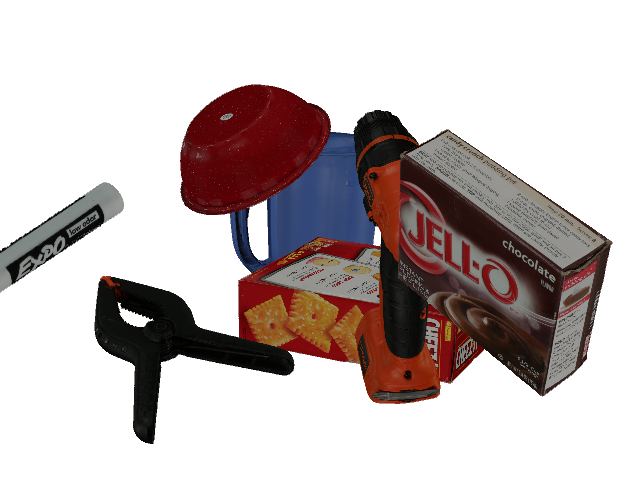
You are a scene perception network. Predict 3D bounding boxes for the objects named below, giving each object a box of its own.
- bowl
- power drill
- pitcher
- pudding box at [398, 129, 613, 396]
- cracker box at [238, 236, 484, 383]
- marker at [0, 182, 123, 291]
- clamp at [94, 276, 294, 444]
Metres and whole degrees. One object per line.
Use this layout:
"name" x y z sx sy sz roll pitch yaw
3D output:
"bowl" -0.074 -0.098 1.006 0.162 0.055 0.162 -21 35 16
"power drill" 0.054 0.012 0.801 0.057 0.188 0.184 -5 31 -3
"pitcher" -0.010 0.002 1.205 0.149 0.243 0.144 10 18 23
"pudding box" 0.087 0.010 0.538 0.039 0.090 0.114 -33 51 -26
"cracker box" 0.053 0.061 1.010 0.214 0.072 0.164 9 18 26
"marker" -0.150 0.006 0.546 0.020 0.020 0.120 0 30 44
"clamp" -0.136 0.093 0.992 0.164 0.036 0.210 -17 40 -30
